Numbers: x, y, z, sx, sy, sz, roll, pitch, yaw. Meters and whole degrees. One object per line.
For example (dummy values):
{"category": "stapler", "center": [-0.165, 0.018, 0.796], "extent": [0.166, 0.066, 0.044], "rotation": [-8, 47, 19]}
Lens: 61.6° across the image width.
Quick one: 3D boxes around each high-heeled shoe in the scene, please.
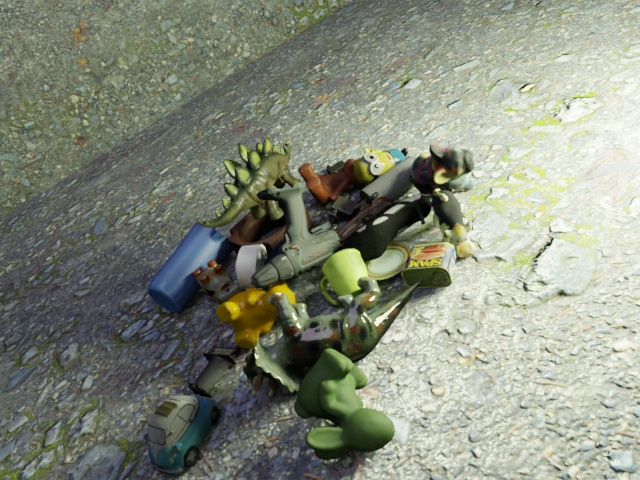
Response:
{"category": "high-heeled shoe", "center": [0.147, -0.036, 1.265], "extent": [0.249, 0.086, 0.145], "rotation": [-21, 25, 10]}

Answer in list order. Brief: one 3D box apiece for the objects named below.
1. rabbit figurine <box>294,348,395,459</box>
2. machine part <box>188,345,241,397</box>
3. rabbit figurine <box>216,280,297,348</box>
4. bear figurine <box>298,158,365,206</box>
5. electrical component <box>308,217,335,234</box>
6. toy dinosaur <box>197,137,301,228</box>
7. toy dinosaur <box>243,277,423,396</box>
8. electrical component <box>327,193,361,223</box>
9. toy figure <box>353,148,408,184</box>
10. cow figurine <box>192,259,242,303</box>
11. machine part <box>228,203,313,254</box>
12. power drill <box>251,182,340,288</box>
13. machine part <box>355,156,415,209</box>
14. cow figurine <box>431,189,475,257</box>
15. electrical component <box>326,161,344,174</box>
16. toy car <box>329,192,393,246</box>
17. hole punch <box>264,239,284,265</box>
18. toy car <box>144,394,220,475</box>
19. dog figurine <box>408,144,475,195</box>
{"category": "rabbit figurine", "center": [0.040, 0.290, 0.901], "extent": [0.159, 0.121, 0.170], "rotation": [-42, 50, -15]}
{"category": "machine part", "center": [-0.233, 0.281, 1.172], "extent": [0.084, 0.039, 0.139], "rotation": [0, 33, 22]}
{"category": "rabbit figurine", "center": [-0.115, 0.151, 1.197], "extent": [0.173, 0.122, 0.162], "rotation": [-27, 4, 39]}
{"category": "bear figurine", "center": [0.058, -0.183, 1.524], "extent": [0.196, 0.131, 0.120], "rotation": [-30, 44, 7]}
{"category": "electrical component", "center": [-0.003, -0.004, 1.389], "extent": [0.119, 0.047, 0.075], "rotation": [-29, 32, -1]}
{"category": "toy dinosaur", "center": [-0.173, -0.145, 1.414], "extent": [0.105, 0.198, 0.471], "rotation": [-10, 35, 30]}
{"category": "toy dinosaur", "center": [0.025, 0.188, 1.050], "extent": [0.405, 0.131, 0.192], "rotation": [-13, 63, 4]}
{"category": "electrical component", "center": [0.063, -0.085, 1.461], "extent": [0.078, 0.045, 0.102], "rotation": [19, 52, 13]}
{"category": "toy figure", "center": [0.174, -0.202, 1.475], "extent": [0.180, 0.089, 0.082], "rotation": [-18, 52, -38]}
{"category": "cow figurine", "center": [-0.243, 0.125, 1.340], "extent": [0.085, 0.127, 0.195], "rotation": [-38, 20, -17]}
{"category": "machine part", "center": [-0.133, -0.020, 1.471], "extent": [0.202, 0.087, 0.201], "rotation": [17, 54, 46]}
{"category": "power drill", "center": [-0.075, -0.019, 1.206], "extent": [0.232, 0.207, 0.086], "rotation": [-17, -8, -27]}
{"category": "machine part", "center": [0.191, -0.145, 1.414], "extent": [0.243, 0.079, 0.079], "rotation": [-37, 34, -11]}
{"category": "cow figurine", "center": [0.294, -0.042, 1.181], "extent": [0.068, 0.098, 0.167], "rotation": [-21, 39, 4]}
{"category": "electrical component", "center": [0.056, -0.221, 1.668], "extent": [0.063, 0.021, 0.094], "rotation": [-31, 32, -6]}
{"category": "toy car", "center": [0.101, -0.037, 1.316], "extent": [0.202, 0.089, 0.053], "rotation": [-37, 2, -17]}
{"category": "hole punch", "center": [-0.081, 0.035, 1.311], "extent": [0.116, 0.092, 0.142], "rotation": [-20, 2, 6]}
{"category": "toy car", "center": [-0.275, 0.359, 1.041], "extent": [0.109, 0.102, 0.162], "rotation": [2, 45, 37]}
{"category": "dog figurine", "center": [0.275, -0.167, 1.259], "extent": [0.192, 0.108, 0.219], "rotation": [-5, -1, 29]}
